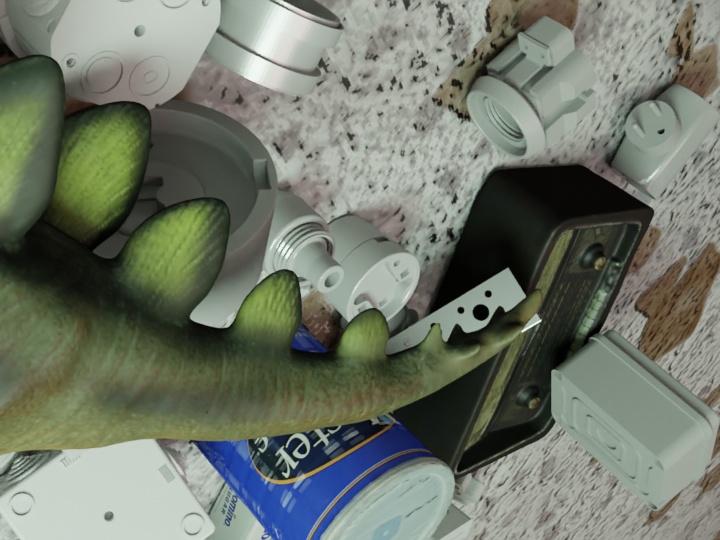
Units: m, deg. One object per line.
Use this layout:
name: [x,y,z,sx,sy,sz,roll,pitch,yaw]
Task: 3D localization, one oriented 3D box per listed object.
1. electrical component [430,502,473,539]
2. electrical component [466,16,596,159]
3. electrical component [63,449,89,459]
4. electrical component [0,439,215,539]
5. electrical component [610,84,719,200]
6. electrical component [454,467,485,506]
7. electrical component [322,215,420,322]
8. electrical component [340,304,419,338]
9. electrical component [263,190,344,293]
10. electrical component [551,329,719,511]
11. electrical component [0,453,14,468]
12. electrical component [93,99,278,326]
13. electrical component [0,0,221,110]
electrical component: [0.008,0.224,0.765,0.150,0.062,0.089,-19,134,-45]
electrical component: [0.102,-0.104,0.646,0.057,0.058,0.078,-42,146,-13]
electrical component: [-0.137,0.042,0.535,0.066,0.047,0.076,-33,143,-21]
electrical component: [-0.137,0.128,0.577,0.100,0.099,0.048,-36,-172,-18]
electrical component: [0.219,-0.100,0.791,0.077,0.044,0.079,-53,146,7]
electrical component: [0.079,0.152,0.877,0.055,0.066,0.048,-54,149,-27]
electrical component: [0.000,0.000,0.645,0.055,0.047,0.055,-29,142,-26]
electrical component: [0.017,0.032,0.707,0.061,0.035,0.035,1,123,-51]
electrical component: [-0.034,-0.012,0.582,0.043,0.062,0.043,-29,142,-26]
electrical component: [0.199,0.107,0.785,0.057,0.113,0.078,-34,144,-17]
electrical component: [-0.191,0.069,0.504,0.045,0.045,0.055,-42,146,-8]
electrical component: [-0.092,-0.018,0.476,0.108,0.108,0.060,-27,147,-28]
electrical component: [-0.100,-0.105,0.426,0.080,0.051,0.080,-29,142,-26]
